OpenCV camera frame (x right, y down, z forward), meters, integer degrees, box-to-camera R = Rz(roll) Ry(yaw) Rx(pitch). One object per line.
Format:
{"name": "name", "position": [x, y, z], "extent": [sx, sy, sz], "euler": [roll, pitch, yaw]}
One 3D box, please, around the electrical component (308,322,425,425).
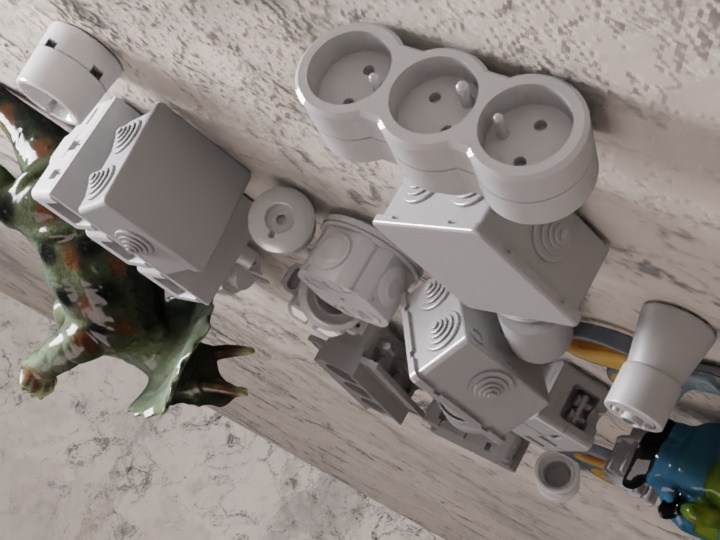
{"name": "electrical component", "position": [0.014, 0.089, 1.007], "extent": [0.079, 0.063, 0.121], "euler": [21, 163, 33]}

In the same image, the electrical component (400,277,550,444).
{"name": "electrical component", "position": [0.076, 0.052, 0.711], "extent": [0.100, 0.048, 0.099], "euler": [38, -154, -27]}

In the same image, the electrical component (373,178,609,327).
{"name": "electrical component", "position": [0.070, -0.018, 0.568], "extent": [0.100, 0.048, 0.100], "euler": [39, 163, -31]}

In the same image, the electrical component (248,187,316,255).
{"name": "electrical component", "position": [-0.053, -0.031, 0.777], "extent": [0.048, 0.048, 0.062], "euler": [28, 175, 9]}

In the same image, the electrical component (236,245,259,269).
{"name": "electrical component", "position": [-0.119, -0.024, 0.931], "extent": [0.062, 0.043, 0.043], "euler": [32, 166, -11]}

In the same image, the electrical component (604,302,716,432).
{"name": "electrical component", "position": [0.164, 0.057, 0.599], "extent": [0.044, 0.065, 0.044], "euler": [28, 165, 8]}

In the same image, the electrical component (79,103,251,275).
{"name": "electrical component", "position": [-0.138, -0.054, 0.761], "extent": [0.100, 0.099, 0.048], "euler": [39, 151, -29]}

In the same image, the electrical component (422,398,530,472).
{"name": "electrical component", "position": [0.113, 0.137, 0.989], "extent": [0.089, 0.055, 0.050], "euler": [24, 164, 25]}

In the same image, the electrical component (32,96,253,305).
{"name": "electrical component", "position": [-0.163, -0.051, 0.833], "extent": [0.150, 0.089, 0.062], "euler": [38, 164, -28]}

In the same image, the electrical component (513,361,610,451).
{"name": "electrical component", "position": [0.145, 0.103, 0.823], "extent": [0.056, 0.050, 0.089], "euler": [31, 166, -6]}

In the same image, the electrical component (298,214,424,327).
{"name": "electrical component", "position": [0.000, 0.000, 0.761], "extent": [0.080, 0.051, 0.080], "euler": [29, 165, 8]}

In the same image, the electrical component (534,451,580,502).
{"name": "electrical component", "position": [0.198, 0.207, 1.077], "extent": [0.045, 0.045, 0.055], "euler": [25, 165, 20]}

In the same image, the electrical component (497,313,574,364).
{"name": "electrical component", "position": [0.104, 0.022, 0.647], "extent": [0.043, 0.043, 0.081], "euler": [24, 164, 24]}

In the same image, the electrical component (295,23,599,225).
{"name": "electrical component", "position": [0.041, -0.058, 0.484], "extent": [0.138, 0.052, 0.073], "euler": [23, 164, 27]}

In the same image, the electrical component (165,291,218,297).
{"name": "electrical component", "position": [-0.187, -0.003, 1.039], "extent": [0.096, 0.062, 0.061], "euler": [58, -160, -16]}

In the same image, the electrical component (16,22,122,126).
{"name": "electrical component", "position": [-0.195, -0.130, 0.718], "extent": [0.055, 0.047, 0.055], "euler": [28, 165, 8]}

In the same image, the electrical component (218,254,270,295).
{"name": "electrical component", "position": [-0.118, -0.005, 0.989], "extent": [0.079, 0.044, 0.077], "euler": [23, 164, 25]}

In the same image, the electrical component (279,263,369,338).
{"name": "electrical component", "position": [-0.024, 0.022, 0.872], "extent": [0.078, 0.058, 0.057], "euler": [32, 168, -7]}
